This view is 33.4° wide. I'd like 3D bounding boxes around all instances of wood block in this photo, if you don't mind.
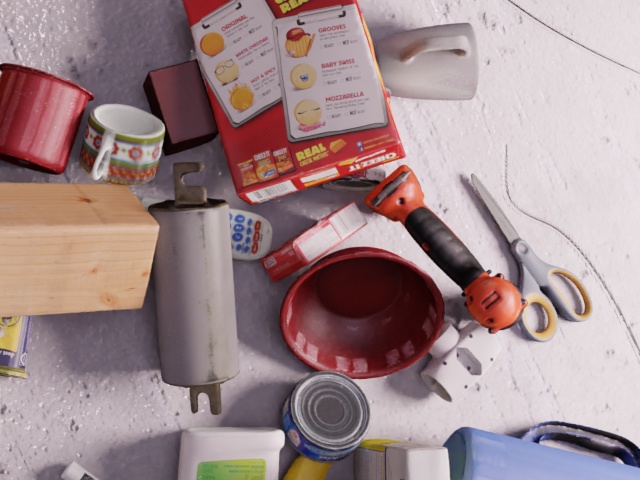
[{"bbox_3d":[-0.259,0.007,0.938,0.205,0.091,0.090,-2,120,-34],"label":"wood block"}]

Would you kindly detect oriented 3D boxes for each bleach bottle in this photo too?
[{"bbox_3d":[-0.086,0.306,1.010,0.102,0.068,0.251,1,85,-8],"label":"bleach bottle"}]

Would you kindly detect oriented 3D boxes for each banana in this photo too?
[{"bbox_3d":[-0.016,0.283,1.045,0.069,0.037,0.198,17,79,-13],"label":"banana"}]

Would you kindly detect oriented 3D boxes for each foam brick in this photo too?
[{"bbox_3d":[-0.137,-0.131,1.055,0.051,0.053,0.078,-17,88,-17],"label":"foam brick"}]

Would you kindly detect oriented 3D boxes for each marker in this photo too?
[{"bbox_3d":[-0.191,0.251,1.010,0.121,0.020,0.020,38,75,-8],"label":"marker"}]

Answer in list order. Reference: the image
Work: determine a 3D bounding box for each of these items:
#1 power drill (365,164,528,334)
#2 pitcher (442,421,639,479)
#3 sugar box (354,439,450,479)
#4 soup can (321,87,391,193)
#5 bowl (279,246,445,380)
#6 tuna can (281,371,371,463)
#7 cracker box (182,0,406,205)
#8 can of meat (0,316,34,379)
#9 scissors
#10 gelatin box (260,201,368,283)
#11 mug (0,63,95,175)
[{"bbox_3d":[0.133,0.014,1.072,0.057,0.184,0.188,-44,77,4],"label":"power drill"},{"bbox_3d":[0.238,0.263,1.081,0.242,0.149,0.145,18,94,-9],"label":"pitcher"},{"bbox_3d":[0.076,0.238,1.003,0.048,0.176,0.093,-1,83,-15],"label":"sugar box"},{"bbox_3d":[0.036,-0.104,1.091,0.068,0.069,0.102,6,82,-15],"label":"soup can"},{"bbox_3d":[0.040,0.061,1.054,0.162,0.055,0.162,-1,126,-2],"label":"bowl"},{"bbox_3d":[0.007,0.173,1.050,0.086,0.034,0.086,9,56,-13],"label":"tuna can"},{"bbox_3d":[-0.025,-0.159,1.039,0.164,0.072,0.214,-18,78,7],"label":"cracker box"},{"bbox_3d":[-0.314,0.079,0.979,0.102,0.057,0.084,10,79,-15],"label":"can of meat"},{"bbox_3d":[0.210,0.029,1.150,0.201,0.016,0.096,42,75,-7],"label":"scissors"},{"bbox_3d":[-0.007,0.001,1.053,0.089,0.073,0.030,-34,93,-32],"label":"gelatin box"},{"bbox_3d":[-0.279,-0.114,0.998,0.117,0.093,0.081,16,84,-1],"label":"mug"}]
